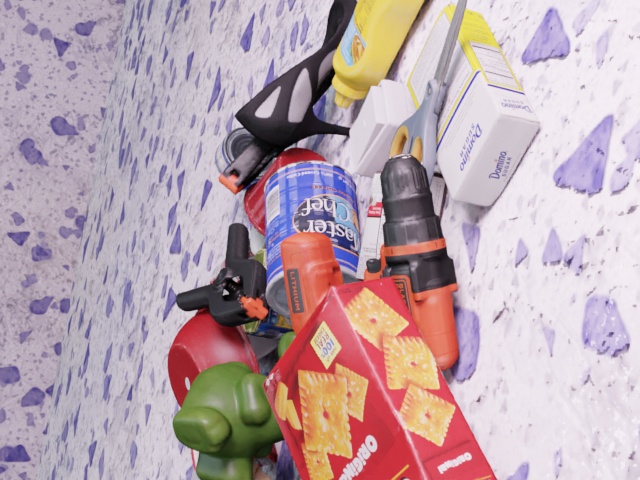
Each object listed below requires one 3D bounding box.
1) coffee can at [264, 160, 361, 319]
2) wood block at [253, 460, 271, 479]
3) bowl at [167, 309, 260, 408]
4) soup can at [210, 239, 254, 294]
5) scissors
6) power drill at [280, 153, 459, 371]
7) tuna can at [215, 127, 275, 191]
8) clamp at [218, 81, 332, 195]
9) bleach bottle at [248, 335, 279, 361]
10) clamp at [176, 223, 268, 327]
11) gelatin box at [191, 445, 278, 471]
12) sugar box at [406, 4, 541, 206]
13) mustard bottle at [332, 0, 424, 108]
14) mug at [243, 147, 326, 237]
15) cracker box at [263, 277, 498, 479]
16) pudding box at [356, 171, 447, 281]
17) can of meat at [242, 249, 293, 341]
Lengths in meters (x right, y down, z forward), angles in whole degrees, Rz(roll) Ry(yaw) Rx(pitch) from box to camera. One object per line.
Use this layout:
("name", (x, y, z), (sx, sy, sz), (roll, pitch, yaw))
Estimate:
("coffee can", (-0.007, 0.001, 1.131), (0.103, 0.102, 0.140), (125, 150, -47))
("wood block", (-0.127, 0.335, 1.117), (0.205, 0.091, 0.090), (-41, -5, -37))
("bowl", (-0.129, 0.155, 1.218), (0.162, 0.055, 0.162), (28, 125, 49))
("soup can", (-0.099, 0.045, 1.397), (0.102, 0.068, 0.068), (141, 137, -60))
("scissors", (0.092, -0.124, 0.931), (0.096, 0.016, 0.202), (-139, 57, -68))
("power drill", (0.040, 0.024, 0.944), (0.188, 0.057, 0.184), (-6, 93, 54))
("tuna can", (-0.098, -0.112, 1.459), (0.034, 0.086, 0.086), (133, 144, -52))
("clamp", (-0.051, -0.129, 1.292), (0.209, 0.036, 0.165), (-49, -3, -47))
("bleach bottle", (-0.113, 0.120, 1.382), (0.068, 0.102, 0.251), (56, 164, -4))
("clamp", (-0.105, 0.056, 1.171), (0.120, 0.039, 0.171), (-54, 25, 9))
("gelatin box", (-0.097, 0.246, 1.219), (0.073, 0.089, 0.030), (74, -177, -71))
("sugar box", (0.129, -0.119, 0.924), (0.176, 0.048, 0.093), (-106, 32, -45))
("mustard bottle", (0.059, -0.223, 1.144), (0.096, 0.058, 0.192), (-103, 32, -48))
("mug", (-0.026, -0.060, 1.256), (0.082, 0.093, 0.117), (-49, 0, 44))
("cracker box", (0.043, 0.164, 0.861), (0.164, 0.071, 0.214), (-56, 51, 46))
("pudding box", (0.076, -0.010, 1.010), (0.090, 0.039, 0.113), (-173, 92, -66))
("can of meat", (-0.036, 0.065, 1.200), (0.058, 0.083, 0.102), (149, 130, -63))
